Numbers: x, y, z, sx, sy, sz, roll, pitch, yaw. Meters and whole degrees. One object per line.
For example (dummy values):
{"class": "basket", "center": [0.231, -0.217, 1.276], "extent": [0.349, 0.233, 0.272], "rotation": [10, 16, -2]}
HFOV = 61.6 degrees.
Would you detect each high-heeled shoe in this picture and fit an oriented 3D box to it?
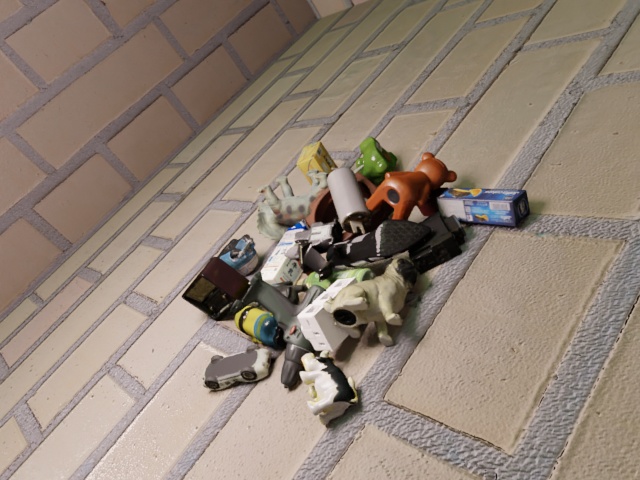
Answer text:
{"class": "high-heeled shoe", "center": [0.133, 0.019, 1.244], "extent": [0.249, 0.145, 0.086], "rotation": [-9, 73, 8]}

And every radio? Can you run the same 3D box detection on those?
{"class": "radio", "center": [-0.282, 0.137, 1.457], "extent": [0.073, 0.131, 0.229], "rotation": [-58, 11, -31]}

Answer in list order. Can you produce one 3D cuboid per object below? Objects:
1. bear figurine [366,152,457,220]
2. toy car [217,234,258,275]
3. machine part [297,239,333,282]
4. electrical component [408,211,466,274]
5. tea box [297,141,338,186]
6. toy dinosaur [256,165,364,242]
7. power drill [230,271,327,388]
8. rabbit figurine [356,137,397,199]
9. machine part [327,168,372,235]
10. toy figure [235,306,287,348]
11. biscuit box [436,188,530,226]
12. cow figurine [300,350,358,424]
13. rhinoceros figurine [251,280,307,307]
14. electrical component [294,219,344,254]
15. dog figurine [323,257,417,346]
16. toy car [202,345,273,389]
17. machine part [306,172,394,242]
{"class": "bear figurine", "center": [0.224, -0.124, 1.284], "extent": [0.196, 0.120, 0.131], "rotation": [-30, -25, -40]}
{"class": "toy car", "center": [-0.238, 0.054, 1.620], "extent": [0.162, 0.103, 0.109], "rotation": [-21, 29, 47]}
{"class": "machine part", "center": [-0.015, 0.053, 1.281], "extent": [0.039, 0.084, 0.139], "rotation": [-11, 23, -26]}
{"class": "electrical component", "center": [0.260, -0.001, 1.214], "extent": [0.134, 0.058, 0.115], "rotation": [-31, 32, 11]}
{"class": "tea box", "center": [0.008, -0.206, 1.657], "extent": [0.068, 0.169, 0.098], "rotation": [-16, 34, 30]}
{"class": "toy dinosaur", "center": [-0.044, -0.099, 1.584], "extent": [0.405, 0.192, 0.131], "rotation": [-6, 24, 27]}
{"class": "power drill", "center": [-0.093, 0.180, 1.187], "extent": [0.232, 0.207, 0.086], "rotation": [-59, -8, -16]}
{"class": "rabbit figurine", "center": [0.141, -0.184, 1.576], "extent": [0.170, 0.121, 0.159], "rotation": [-43, 31, 28]}
{"class": "machine part", "center": [0.072, -0.100, 1.340], "extent": [0.079, 0.079, 0.243], "rotation": [-29, 45, 14]}
{"class": "toy figure", "center": [-0.137, 0.207, 1.309], "extent": [0.082, 0.089, 0.180], "rotation": [-48, 31, -20]}
{"class": "biscuit box", "center": [0.360, -0.077, 1.195], "extent": [0.063, 0.059, 0.203], "rotation": [-33, 25, -32]}
{"class": "cow figurine", "center": [0.015, 0.276, 1.073], "extent": [0.098, 0.068, 0.167], "rotation": [-28, 33, 4]}
{"class": "rhinoceros figurine", "center": [-0.111, 0.140, 1.331], "extent": [0.112, 0.073, 0.190], "rotation": [-2, 3, -36]}
{"class": "electrical component", "center": [-0.003, -0.004, 1.343], "extent": [0.119, 0.047, 0.075], "rotation": [-14, 53, 29]}
{"class": "dog figurine", "center": [0.111, 0.103, 1.128], "extent": [0.121, 0.172, 0.190], "rotation": [118, 175, -45]}
{"class": "toy car", "center": [-0.201, 0.305, 1.278], "extent": [0.202, 0.056, 0.073], "rotation": [-21, 39, 29]}
{"class": "machine part", "center": [0.079, -0.065, 1.425], "extent": [0.201, 0.087, 0.201], "rotation": [-44, 43, 3]}
